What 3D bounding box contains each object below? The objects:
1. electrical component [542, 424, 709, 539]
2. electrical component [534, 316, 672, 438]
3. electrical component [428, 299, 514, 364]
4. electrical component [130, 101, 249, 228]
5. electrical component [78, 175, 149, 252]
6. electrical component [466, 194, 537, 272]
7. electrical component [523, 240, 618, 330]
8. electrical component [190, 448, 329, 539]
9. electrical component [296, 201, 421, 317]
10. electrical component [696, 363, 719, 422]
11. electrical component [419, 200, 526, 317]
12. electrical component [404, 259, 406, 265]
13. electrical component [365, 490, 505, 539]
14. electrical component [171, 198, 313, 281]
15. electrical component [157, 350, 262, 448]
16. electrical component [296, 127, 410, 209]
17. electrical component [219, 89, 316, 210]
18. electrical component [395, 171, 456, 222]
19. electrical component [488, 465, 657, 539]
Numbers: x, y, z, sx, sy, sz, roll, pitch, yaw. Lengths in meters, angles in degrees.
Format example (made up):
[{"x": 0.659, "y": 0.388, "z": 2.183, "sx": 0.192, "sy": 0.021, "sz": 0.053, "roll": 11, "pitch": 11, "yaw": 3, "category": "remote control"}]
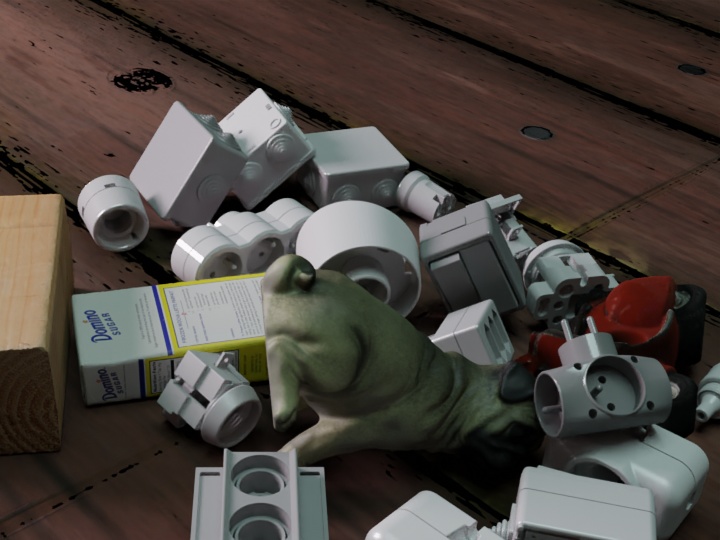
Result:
[{"x": 0.172, "y": 0.133, "z": 0.711, "sx": 0.095, "sy": 0.053, "sz": 0.059, "roll": 26, "pitch": 38, "yaw": 30, "category": "electrical component"}, {"x": 0.153, "y": 0.067, "z": 0.703, "sx": 0.077, "sy": 0.044, "sz": 0.079, "roll": -5, "pitch": 63, "yaw": -15, "category": "electrical component"}, {"x": 0.069, "y": 0.064, "z": 0.811, "sx": 0.077, "sy": 0.047, "sz": 0.066, "roll": -21, "pitch": 9, "yaw": 21, "category": "electrical component"}, {"x": -0.157, "y": -0.094, "z": 0.992, "sx": 0.048, "sy": 0.099, "sz": 0.100, "roll": 24, "pitch": 14, "yaw": -43, "category": "electrical component"}, {"x": -0.217, "y": -0.049, "z": 0.951, "sx": 0.055, "sy": 0.055, "sz": 0.047, "roll": -10, "pitch": 39, "yaw": -22, "category": "electrical component"}, {"x": 0.118, "y": -0.024, "z": 0.941, "sx": 0.042, "sy": 0.081, "sz": 0.063, "roll": -19, "pitch": 62, "yaw": -32, "category": "electrical component"}, {"x": 0.171, "y": 0.011, "z": 0.902, "sx": 0.078, "sy": 0.058, "sz": 0.057, "roll": -5, "pitch": 37, "yaw": -16, "category": "electrical component"}, {"x": -0.058, "y": 0.167, "z": 0.620, "sx": 0.079, "sy": 0.063, "sz": 0.121, "roll": 1, "pitch": 32, "yaw": -6, "category": "electrical component"}, {"x": 0.000, "y": 0.000, "z": 0.861, "sx": 0.099, "sy": 0.099, "sz": 0.064, "roll": 0, "pitch": 39, "yaw": -8, "category": "electrical component"}, {"x": 0.269, "y": 0.094, "z": 0.805, "sx": 0.035, "sy": 0.035, "sz": 0.061, "roll": 27, "pitch": 41, "yaw": 32, "category": "electrical component"}, {"x": 0.094, "y": 0.004, "z": 0.877, "sx": 0.062, "sy": 0.096, "sz": 0.061, "roll": -21, "pitch": 29, "yaw": 14, "category": "electrical component"}, {"x": 0.001, "y": -0.013, "z": 0.914, "sx": 0.078, "sy": 0.058, "sz": 0.057, "roll": -15, "pitch": 24, "yaw": 15, "category": "electrical component"}, {"x": 0.049, "y": 0.180, "z": 0.622, "sx": 0.095, "sy": 0.053, "sz": 0.059, "roll": 29, "pitch": 40, "yaw": 33, "category": "electrical component"}, {"x": -0.103, "y": -0.026, "z": 0.931, "sx": 0.138, "sy": 0.052, "sz": 0.074, "roll": -21, "pitch": 41, "yaw": -35, "category": "electrical component"}, {"x": -0.101, "y": 0.090, "z": 0.746, "sx": 0.055, "sy": 0.066, "sz": 0.048, "roll": 36, "pitch": 9, "yaw": 28, "category": "electrical component"}, {"x": -0.010, "y": -0.097, "z": 1.058, "sx": 0.100, "sy": 0.048, "sz": 0.099, "roll": -9, "pitch": 35, "yaw": -21, "category": "electrical component"}, {"x": -0.102, "y": -0.119, "z": 1.041, "sx": 0.100, "sy": 0.048, "sz": 0.099, "roll": -41, "pitch": 40, "yaw": 4, "category": "electrical component"}, {"x": 0.063, "y": -0.068, "z": 1.031, "sx": 0.046, "sy": 0.040, "sz": 0.040, "roll": 33, "pitch": 42, "yaw": 28, "category": "electrical component"}, {"x": 0.127, "y": 0.161, "z": 0.654, "sx": 0.096, "sy": 0.061, "sz": 0.061, "roll": 9, "pitch": 33, "yaw": 8, "category": "electrical component"}]
